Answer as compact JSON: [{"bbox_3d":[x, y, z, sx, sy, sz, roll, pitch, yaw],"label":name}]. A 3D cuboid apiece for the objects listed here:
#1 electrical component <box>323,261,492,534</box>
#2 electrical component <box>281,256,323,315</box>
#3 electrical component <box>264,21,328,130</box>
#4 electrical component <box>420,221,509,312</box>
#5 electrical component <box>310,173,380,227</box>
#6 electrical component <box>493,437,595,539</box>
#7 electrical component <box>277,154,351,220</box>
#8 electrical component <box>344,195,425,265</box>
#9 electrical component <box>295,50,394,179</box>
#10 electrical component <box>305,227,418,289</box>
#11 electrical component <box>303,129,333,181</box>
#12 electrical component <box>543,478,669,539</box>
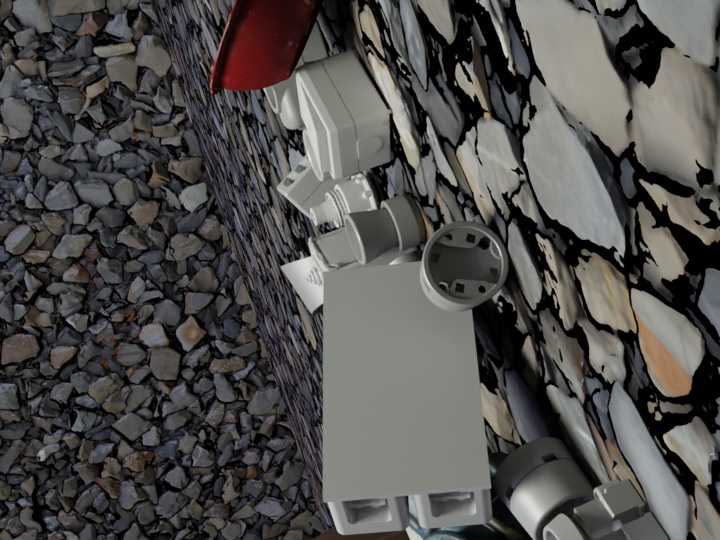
[{"bbox_3d":[0.031,0.086,0.750,0.060,0.105,0.186,78,-172,-50],"label":"electrical component"},{"bbox_3d":[-0.019,0.000,1.038,0.064,0.099,0.099,62,169,9],"label":"electrical component"},{"bbox_3d":[-0.059,-0.182,1.005,0.054,0.059,0.095,-159,50,-77],"label":"electrical component"},{"bbox_3d":[0.066,0.000,0.708,0.047,0.055,0.055,104,145,-79],"label":"electrical component"},{"bbox_3d":[-0.015,-0.059,0.996,0.048,0.062,0.048,160,90,-80],"label":"electrical component"},{"bbox_3d":[0.122,0.144,0.694,0.047,0.055,0.055,-125,18,-45],"label":"electrical component"},{"bbox_3d":[-0.030,-0.077,1.059,0.077,0.065,0.047,42,179,-19],"label":"electrical component"},{"bbox_3d":[0.020,-0.034,0.881,0.045,0.055,0.045,160,90,-80],"label":"electrical component"},{"bbox_3d":[-0.019,-0.131,0.884,0.061,0.061,0.096,85,162,-55],"label":"electrical component"},{"bbox_3d":[0.000,0.000,0.935,0.061,0.096,0.061,-123,16,-54],"label":"electrical component"},{"bbox_3d":[-0.022,-0.111,0.976,0.055,0.047,0.055,160,90,-80],"label":"electrical component"},{"bbox_3d":[0.139,0.156,0.616,0.048,0.055,0.066,80,166,-46],"label":"electrical component"}]
